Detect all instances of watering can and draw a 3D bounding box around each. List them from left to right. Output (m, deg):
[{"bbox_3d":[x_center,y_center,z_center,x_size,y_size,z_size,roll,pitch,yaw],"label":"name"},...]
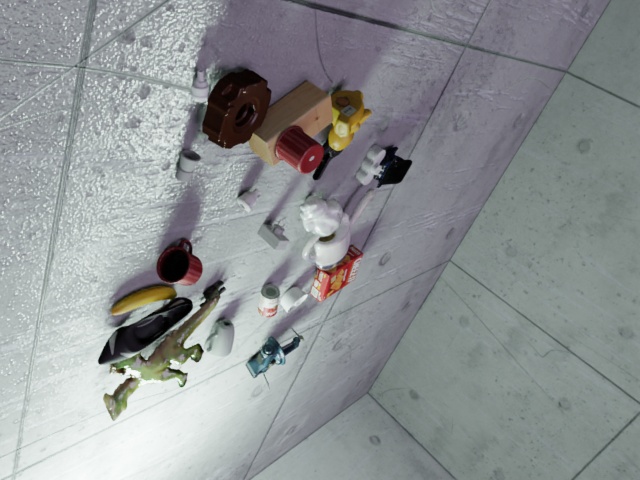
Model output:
[{"bbox_3d":[0.072,-0.026,1.817,0.352,0.105,0.219,-39,153,-23],"label":"watering can"}]

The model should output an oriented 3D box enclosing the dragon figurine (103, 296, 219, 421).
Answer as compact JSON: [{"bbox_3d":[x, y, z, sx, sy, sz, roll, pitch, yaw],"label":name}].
[{"bbox_3d":[-0.461,0.313,1.429,0.240,0.123,0.410,26,93,-55],"label":"dragon figurine"}]

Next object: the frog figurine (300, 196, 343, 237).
[{"bbox_3d":[0.005,-0.082,1.626,0.137,0.124,0.157,-28,164,-1],"label":"frog figurine"}]
